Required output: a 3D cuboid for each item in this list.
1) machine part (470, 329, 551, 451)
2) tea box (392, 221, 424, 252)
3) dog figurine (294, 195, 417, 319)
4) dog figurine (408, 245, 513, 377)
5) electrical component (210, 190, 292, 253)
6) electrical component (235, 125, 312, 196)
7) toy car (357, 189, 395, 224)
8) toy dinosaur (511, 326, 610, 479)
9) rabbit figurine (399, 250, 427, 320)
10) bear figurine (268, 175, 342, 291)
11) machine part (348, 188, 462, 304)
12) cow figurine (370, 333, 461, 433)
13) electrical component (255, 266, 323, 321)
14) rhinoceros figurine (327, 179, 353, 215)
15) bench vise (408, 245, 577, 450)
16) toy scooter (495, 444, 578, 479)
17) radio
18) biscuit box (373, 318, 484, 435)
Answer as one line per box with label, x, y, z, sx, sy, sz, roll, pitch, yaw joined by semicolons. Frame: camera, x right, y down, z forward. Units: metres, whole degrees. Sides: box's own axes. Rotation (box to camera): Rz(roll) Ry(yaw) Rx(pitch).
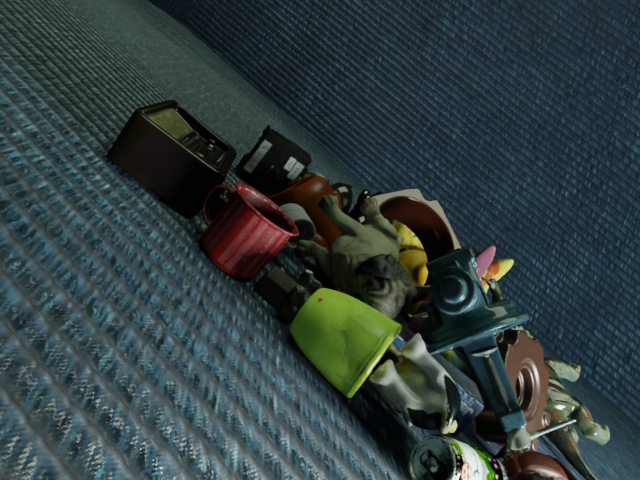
machine part;0.281;0.215;0.784;0.056;0.179;0.179;-7;-28;43
tea box;0.187;0.015;1.173;0.068;0.098;0.169;-119;-168;-58
dog figurine;0.080;0.039;0.709;0.172;0.121;0.191;-1;33;-36
dog figurine;0.230;0.115;0.843;0.108;0.219;0.192;25;18;-42
electrical component;-0.092;-0.013;0.718;0.119;0.047;0.074;46;13;21
electrical component;-0.082;-0.141;1.052;0.134;0.115;0.058;37;17;-19
toy car;0.081;-0.028;1.066;0.089;0.053;0.202;30;49;18
toy dinosaur;0.441;0.306;1.073;0.192;0.131;0.405;27;18;-4
rabbit figurine;0.195;0.097;1.070;0.162;0.122;0.173;31;34;-26
bear figurine;0.001;-0.003;0.865;0.132;0.120;0.195;-9;-67;50
machine part;0.150;0.015;0.980;0.201;0.087;0.201;-13;73;-32
cow figurine;0.109;0.164;0.582;0.098;0.068;0.167;48;-6;19
electrical component;-0.032;0.060;0.648;0.078;0.045;0.102;43;12;4
rhinoceros figurine;-0.001;-0.072;1.051;0.190;0.112;0.073;-13;57;-51
bench vise;0.190;0.123;0.643;0.223;0.129;0.240;57;13;-71
toy scooter;0.274;0.300;0.653;0.183;0.075;0.135;40;12;-18
radio;-0.190;-0.119;0.738;0.131;0.073;0.230;37;13;-14
biscuit box;0.120;0.164;0.703;0.202;0.059;0.063;39;12;-5
